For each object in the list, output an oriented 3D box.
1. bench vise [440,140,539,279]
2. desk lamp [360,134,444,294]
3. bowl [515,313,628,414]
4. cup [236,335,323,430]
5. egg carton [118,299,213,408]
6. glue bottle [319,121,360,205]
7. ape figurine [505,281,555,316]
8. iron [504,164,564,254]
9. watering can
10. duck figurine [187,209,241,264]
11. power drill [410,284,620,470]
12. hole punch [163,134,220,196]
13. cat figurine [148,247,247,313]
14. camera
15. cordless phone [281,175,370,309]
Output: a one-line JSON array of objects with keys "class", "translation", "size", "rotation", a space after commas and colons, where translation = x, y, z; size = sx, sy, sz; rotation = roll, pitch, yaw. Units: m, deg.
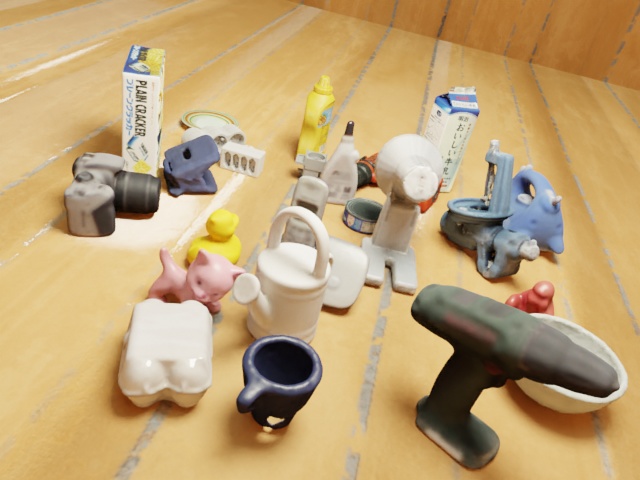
[{"class": "bench vise", "translation": [0.325, -0.055, 1.032], "size": [0.206, 0.220, 0.122], "rotation": [34, 38, 30]}, {"class": "desk lamp", "translation": [0.143, -0.055, 0.971], "size": [0.118, 0.213, 0.203], "rotation": [11, 32, -3]}, {"class": "bowl", "translation": [0.330, 0.184, 0.802], "size": [0.167, 0.075, 0.167], "rotation": [10, 33, -6]}, {"class": "cup", "translation": [-0.056, 0.177, 0.652], "size": [0.091, 0.095, 0.118], "rotation": [28, 35, 22]}, {"class": "egg carton", "translation": [-0.185, 0.133, 0.696], "size": [0.107, 0.069, 0.150], "rotation": [4, 34, -15]}, {"class": "glue bottle", "translation": [0.044, -0.151, 1.120], "size": [0.078, 0.173, 0.037], "rotation": [8, 33, -8]}, {"class": "ape figurine", "translation": [0.342, 0.103, 0.914], "size": [0.076, 0.092, 0.077], "rotation": [-12, 40, -34]}, {"class": "iron", "translation": [0.429, -0.082, 1.184], "size": [0.119, 0.141, 0.258], "rotation": [9, 33, -7]}, {"class": "watering can", "translation": [-0.040, 0.049, 0.762], "size": [0.100, 0.194, 0.173], "rotation": [19, 33, 10]}, {"class": "duck figurine", "translation": [-0.163, -0.006, 0.902], "size": [0.077, 0.086, 0.105], "rotation": [25, 34, 18]}, {"class": "power drill", "translation": [0.195, 0.161, 0.663], "size": [0.228, 0.208, 0.076], "rotation": [35, 38, 30]}, {"class": "hole punch", "translation": [-0.244, -0.144, 1.081], "size": [0.101, 0.091, 0.108], "rotation": [-3, 36, -24]}, {"class": "cat figurine", "translation": [-0.169, 0.051, 0.783], "size": [0.127, 0.118, 0.067], "rotation": [23, 34, 14]}, {"class": "camera", "translation": [-0.335, -0.081, 0.941], "size": [0.137, 0.101, 0.143], "rotation": [5, 33, -12]}, {"class": "cordless phone", "translation": [0.008, 0.003, 0.858], "size": [0.147, 0.185, 0.094], "rotation": [16, 32, 5]}]
